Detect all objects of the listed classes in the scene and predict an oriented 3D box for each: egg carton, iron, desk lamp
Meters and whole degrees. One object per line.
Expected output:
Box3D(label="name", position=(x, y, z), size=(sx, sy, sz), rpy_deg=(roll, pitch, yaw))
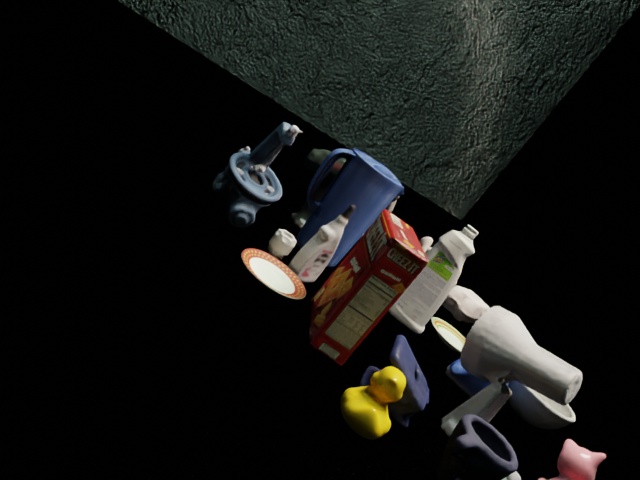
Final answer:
Box3D(label="egg carton", position=(0.410, 0.186, 1.606), size=(0.151, 0.069, 0.107), rpy_deg=(18, 24, -50))
Box3D(label="iron", position=(0.359, 0.252, 1.163), size=(0.118, 0.141, 0.259), rpy_deg=(44, 17, 23))
Box3D(label="desk lamp", position=(0.293, 0.242, 0.910), size=(0.118, 0.213, 0.202), rpy_deg=(19, 23, -48))

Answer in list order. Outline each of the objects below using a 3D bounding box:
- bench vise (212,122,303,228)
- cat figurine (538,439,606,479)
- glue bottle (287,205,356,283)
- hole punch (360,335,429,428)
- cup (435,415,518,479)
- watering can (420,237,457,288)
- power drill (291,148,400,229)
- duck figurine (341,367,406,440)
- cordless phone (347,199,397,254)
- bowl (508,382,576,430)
Box3D(label="bench vise", position=(-0.130, -0.155, 1.114), size=(0.122, 0.219, 0.206), rpy_deg=(21, 22, -46))
Box3D(label="cat figurine", position=(0.420, 0.391, 0.939), size=(0.067, 0.117, 0.128), rpy_deg=(38, 15, 3))
Box3D(label="glue bottle", position=(0.010, 0.004, 1.050), size=(0.037, 0.173, 0.078), rpy_deg=(44, 17, 25))
Box3D(label="hole punch", position=(0.127, 0.210, 0.867), size=(0.101, 0.091, 0.109), rpy_deg=(39, 15, 5))
Box3D(label="cup", position=(0.192, 0.295, 0.757), size=(0.118, 0.095, 0.091), rpy_deg=(22, 22, -44))
Box3D(label="watering can", position=(0.311, 0.058, 1.521), size=(0.172, 0.194, 0.101), rpy_deg=(46, 17, 28))
Box3D(label="power drill", position=(0.040, -0.098, 1.347), size=(0.230, 0.208, 0.075), rpy_deg=(36, 15, -3))
Box3D(label="duck figurine", position=(0.079, 0.210, 0.769), size=(0.077, 0.086, 0.105), rpy_deg=(39, 15, 6))
Box3D(label="cordless phone", position=(0.142, -0.030, 1.419), size=(0.094, 0.185, 0.148), rpy_deg=(38, 15, 4))
Box3D(label="bowl", position=(0.456, 0.348, 1.228), size=(0.168, 0.074, 0.167), rpy_deg=(34, 16, -11))
